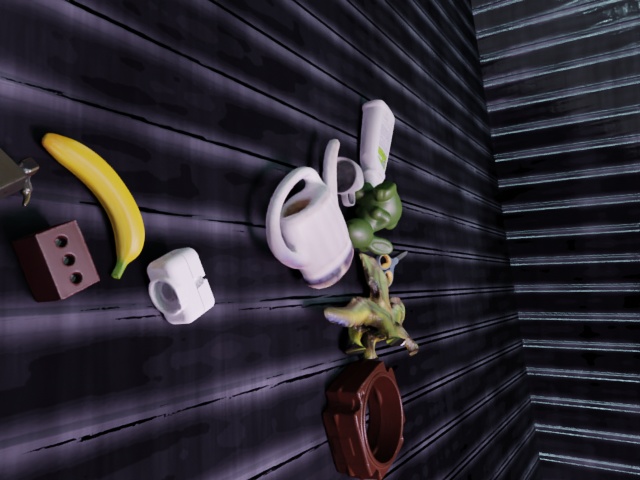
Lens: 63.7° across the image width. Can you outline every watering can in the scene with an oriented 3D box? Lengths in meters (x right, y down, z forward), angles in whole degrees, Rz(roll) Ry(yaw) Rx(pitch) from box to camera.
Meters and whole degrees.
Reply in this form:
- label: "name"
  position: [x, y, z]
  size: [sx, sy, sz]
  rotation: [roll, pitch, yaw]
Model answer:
- label: "watering can"
  position: [0.003, -0.051, 1.023]
  size: [0.355, 0.103, 0.221]
  rotation: [-54, 127, -49]

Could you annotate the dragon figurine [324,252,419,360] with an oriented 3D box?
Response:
- label: "dragon figurine"
  position: [0.111, 0.140, 1.179]
  size: [0.403, 0.121, 0.248]
  rotation: [43, 30, -46]
